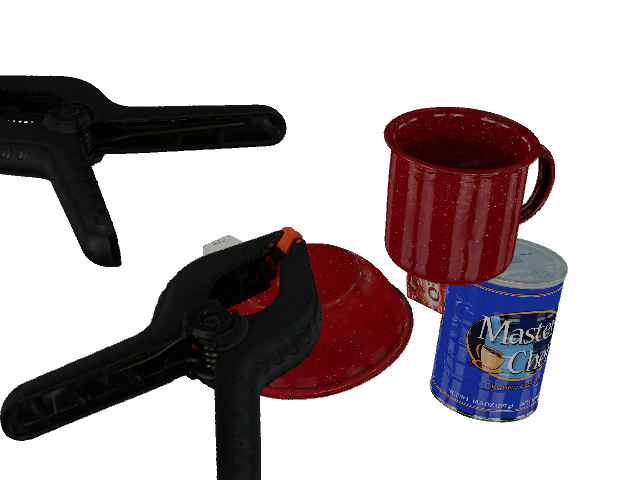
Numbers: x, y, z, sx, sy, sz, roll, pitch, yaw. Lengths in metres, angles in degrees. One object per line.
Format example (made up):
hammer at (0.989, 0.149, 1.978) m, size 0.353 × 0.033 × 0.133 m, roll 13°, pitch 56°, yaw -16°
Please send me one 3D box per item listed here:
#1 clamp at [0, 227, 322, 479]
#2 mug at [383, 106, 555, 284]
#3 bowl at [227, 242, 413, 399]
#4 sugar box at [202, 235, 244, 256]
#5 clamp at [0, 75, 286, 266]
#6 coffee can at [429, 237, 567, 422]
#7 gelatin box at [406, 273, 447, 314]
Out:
clamp at (-0.043, 0.055, 0.481) m, size 0.120 × 0.039 × 0.171 m, roll 29°, pitch 48°, yaw 22°
mug at (0.093, -0.029, 0.657) m, size 0.117 × 0.081 × 0.093 m, roll -13°, pitch 34°, yaw -24°
bowl at (-0.010, 0.050, 0.833) m, size 0.162 × 0.055 × 0.162 m, roll -8°, pitch 33°, yaw 5°
sugar box at (-0.049, 0.068, 1.122) m, size 0.048 × 0.093 × 0.176 m, roll -26°, pitch 41°, yaw -37°
clamp at (-0.137, -0.064, 0.640) m, size 0.210 × 0.036 × 0.164 m, roll 25°, pitch 42°, yaw 31°
coffee can at (0.160, 0.078, 0.971) m, size 0.103 × 0.140 × 0.103 m, roll 6°, pitch 23°, yaw -3°
gelatin box at (0.140, 0.041, 1.306) m, size 0.030 × 0.089 × 0.073 m, roll -24°, pitch 34°, yaw -35°
